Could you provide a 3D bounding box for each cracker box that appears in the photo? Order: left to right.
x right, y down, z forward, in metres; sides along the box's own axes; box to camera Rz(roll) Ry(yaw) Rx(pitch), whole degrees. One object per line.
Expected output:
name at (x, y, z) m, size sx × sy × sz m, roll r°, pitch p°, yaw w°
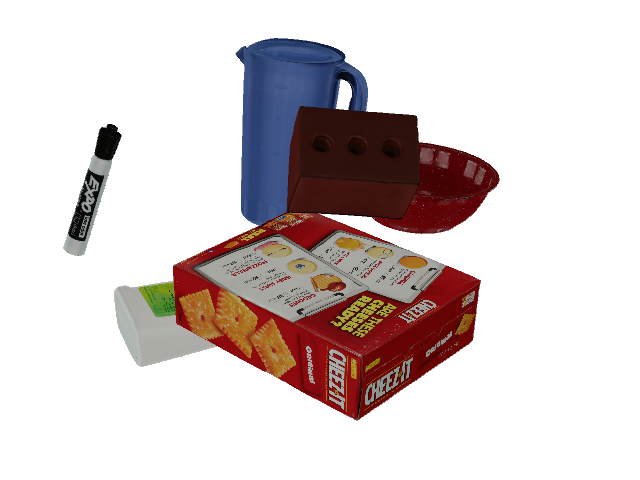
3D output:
cracker box at (0.003, 0.055, 0.924) m, size 0.214 × 0.072 × 0.163 m, roll 23°, pitch 35°, yaw 36°

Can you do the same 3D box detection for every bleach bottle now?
bleach bottle at (-0.105, 0.074, 1.242) m, size 0.250 × 0.068 × 0.103 m, roll -13°, pitch 35°, yaw -21°

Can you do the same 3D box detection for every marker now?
marker at (-0.193, -0.043, 0.905) m, size 0.020 × 0.121 × 0.020 m, roll 19°, pitch 22°, yaw -8°

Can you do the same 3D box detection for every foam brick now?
foam brick at (0.020, -0.049, 0.682) m, size 0.078 × 0.053 × 0.051 m, roll 3°, pitch -25°, yaw -7°

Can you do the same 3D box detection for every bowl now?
bowl at (0.098, -0.050, 1.083) m, size 0.162 × 0.055 × 0.162 m, roll 4°, pitch 24°, yaw -2°

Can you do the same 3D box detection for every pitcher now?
pitcher at (-0.035, -0.139, 1.422) m, size 0.144 × 0.243 × 0.149 m, roll -4°, pitch 25°, yaw -22°
